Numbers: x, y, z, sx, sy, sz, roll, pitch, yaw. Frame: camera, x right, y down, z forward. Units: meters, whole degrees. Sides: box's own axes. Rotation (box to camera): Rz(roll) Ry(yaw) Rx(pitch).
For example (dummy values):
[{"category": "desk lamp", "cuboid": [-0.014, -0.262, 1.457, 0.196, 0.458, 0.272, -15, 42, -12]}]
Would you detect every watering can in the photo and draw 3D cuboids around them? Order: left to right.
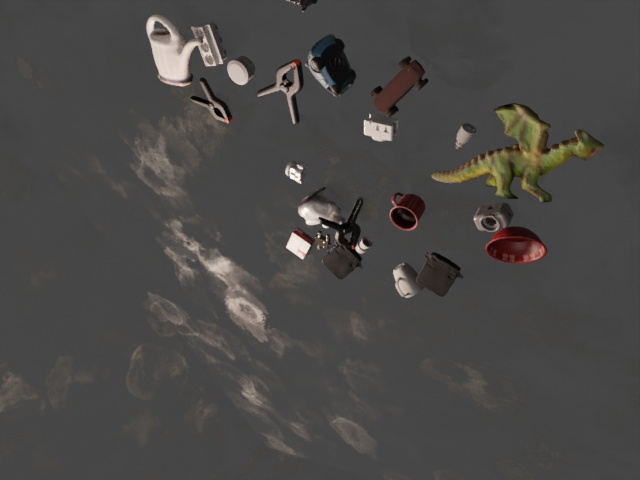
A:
[{"category": "watering can", "cuboid": [-0.467, -0.603, 1.675, 0.352, 0.105, 0.219, 36, 144, 36]}]

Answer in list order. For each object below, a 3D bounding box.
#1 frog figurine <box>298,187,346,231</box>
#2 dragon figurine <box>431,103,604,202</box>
[{"category": "frog figurine", "cuboid": [0.005, -0.090, 1.789, 0.136, 0.124, 0.159, -32, 93, 30]}, {"category": "dragon figurine", "cuboid": [0.480, -0.227, 1.298, 0.411, 0.124, 0.238, 11, 120, 26]}]
